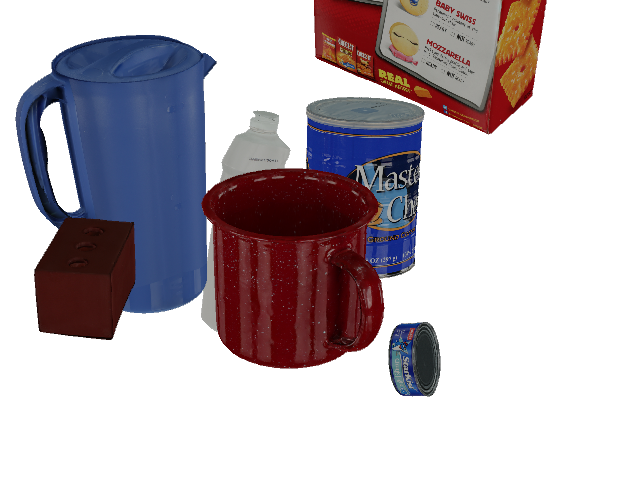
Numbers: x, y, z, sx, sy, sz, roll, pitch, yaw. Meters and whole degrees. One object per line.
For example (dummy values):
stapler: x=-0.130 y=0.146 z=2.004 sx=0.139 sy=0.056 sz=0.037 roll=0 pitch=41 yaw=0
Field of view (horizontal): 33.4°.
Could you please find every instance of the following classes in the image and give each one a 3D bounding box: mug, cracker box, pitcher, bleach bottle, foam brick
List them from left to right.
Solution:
foam brick: x=-0.163 y=0.025 z=0.746 sx=0.053 sy=0.051 sz=0.078 roll=5 pitch=29 yaw=1
pitcher: x=-0.175 y=-0.056 z=0.979 sx=0.149 sy=0.243 sz=0.145 roll=4 pitch=28 yaw=9
bleach bottle: x=-0.072 y=-0.021 z=1.212 sx=0.102 sy=0.251 sz=0.068 roll=-1 pitch=19 yaw=-32
mug: x=-0.009 y=0.019 z=0.570 sx=0.093 sy=0.081 sz=0.117 roll=-21 pitch=33 yaw=-37
cracker box: x=0.076 y=-0.202 z=0.744 sx=0.164 sy=0.214 sz=0.072 roll=29 pitch=51 yaw=28

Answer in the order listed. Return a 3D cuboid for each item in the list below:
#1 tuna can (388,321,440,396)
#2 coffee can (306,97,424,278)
tuna can: x=0.109 y=0.137 z=1.235 sx=0.034 sy=0.086 sz=0.086 roll=-5 pitch=-2 yaw=25
coffee can: x=0.037 y=-0.049 z=0.947 sx=0.103 sy=0.140 sz=0.103 roll=1 pitch=19 yaw=-1
